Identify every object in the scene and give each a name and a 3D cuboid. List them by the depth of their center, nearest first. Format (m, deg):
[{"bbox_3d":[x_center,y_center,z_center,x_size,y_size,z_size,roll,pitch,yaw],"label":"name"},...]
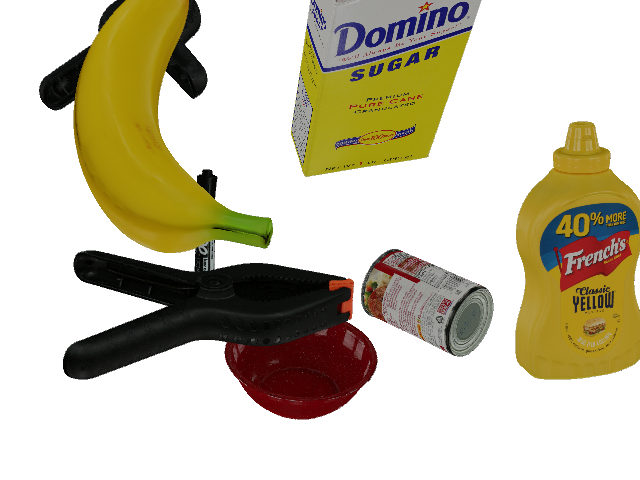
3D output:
[{"bbox_3d":[-0.077,-0.057,0.482,0.069,0.037,0.198,-6,46,-17],"label":"banana"},{"bbox_3d":[0.037,-0.109,0.662,0.093,0.048,0.176,-11,-26,-12],"label":"sugar box"},{"bbox_3d":[-0.083,0.041,0.765,0.209,0.036,0.165,-5,25,-16],"label":"clamp"},{"bbox_3d":[-0.124,-0.149,0.796,0.120,0.039,0.171,7,43,12],"label":"clamp"},{"bbox_3d":[0.196,0.006,0.804,0.096,0.192,0.058,-6,17,-10],"label":"mustard bottle"},{"bbox_3d":[0.097,0.056,0.968,0.102,0.068,0.068,24,16,38],"label":"soup can"},{"bbox_3d":[-0.107,-0.006,0.993,0.020,0.121,0.020,3,14,-1],"label":"marker"},{"bbox_3d":[-0.021,0.141,1.138,0.162,0.055,0.162,3,30,-2],"label":"bowl"}]
